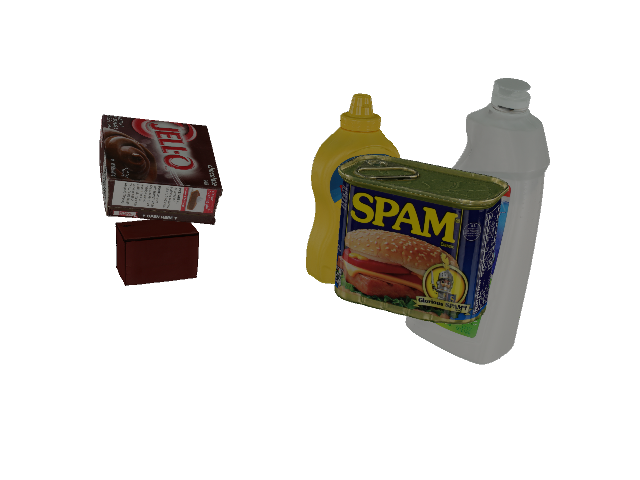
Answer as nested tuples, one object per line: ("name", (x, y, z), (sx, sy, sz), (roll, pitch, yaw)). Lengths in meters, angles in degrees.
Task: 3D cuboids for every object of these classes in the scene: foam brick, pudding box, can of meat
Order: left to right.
("foam brick", (-0.170, 0.010, 1.106), (0.078, 0.051, 0.053), (-6, 22, -19))
("pudding box", (-0.132, -0.059, 0.865), (0.090, 0.039, 0.113), (4, 34, -16))
("can of meat", (0.059, -0.001, 0.665), (0.102, 0.084, 0.057), (14, 23, 23))

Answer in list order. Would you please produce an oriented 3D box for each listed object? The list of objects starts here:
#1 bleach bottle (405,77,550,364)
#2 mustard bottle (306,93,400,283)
("bleach bottle", (0.139, -0.020, 0.924), (0.103, 0.251, 0.067), (27, 36, 34))
("mustard bottle", (0.037, -0.054, 1.093), (0.096, 0.192, 0.058), (-6, 20, -25))
